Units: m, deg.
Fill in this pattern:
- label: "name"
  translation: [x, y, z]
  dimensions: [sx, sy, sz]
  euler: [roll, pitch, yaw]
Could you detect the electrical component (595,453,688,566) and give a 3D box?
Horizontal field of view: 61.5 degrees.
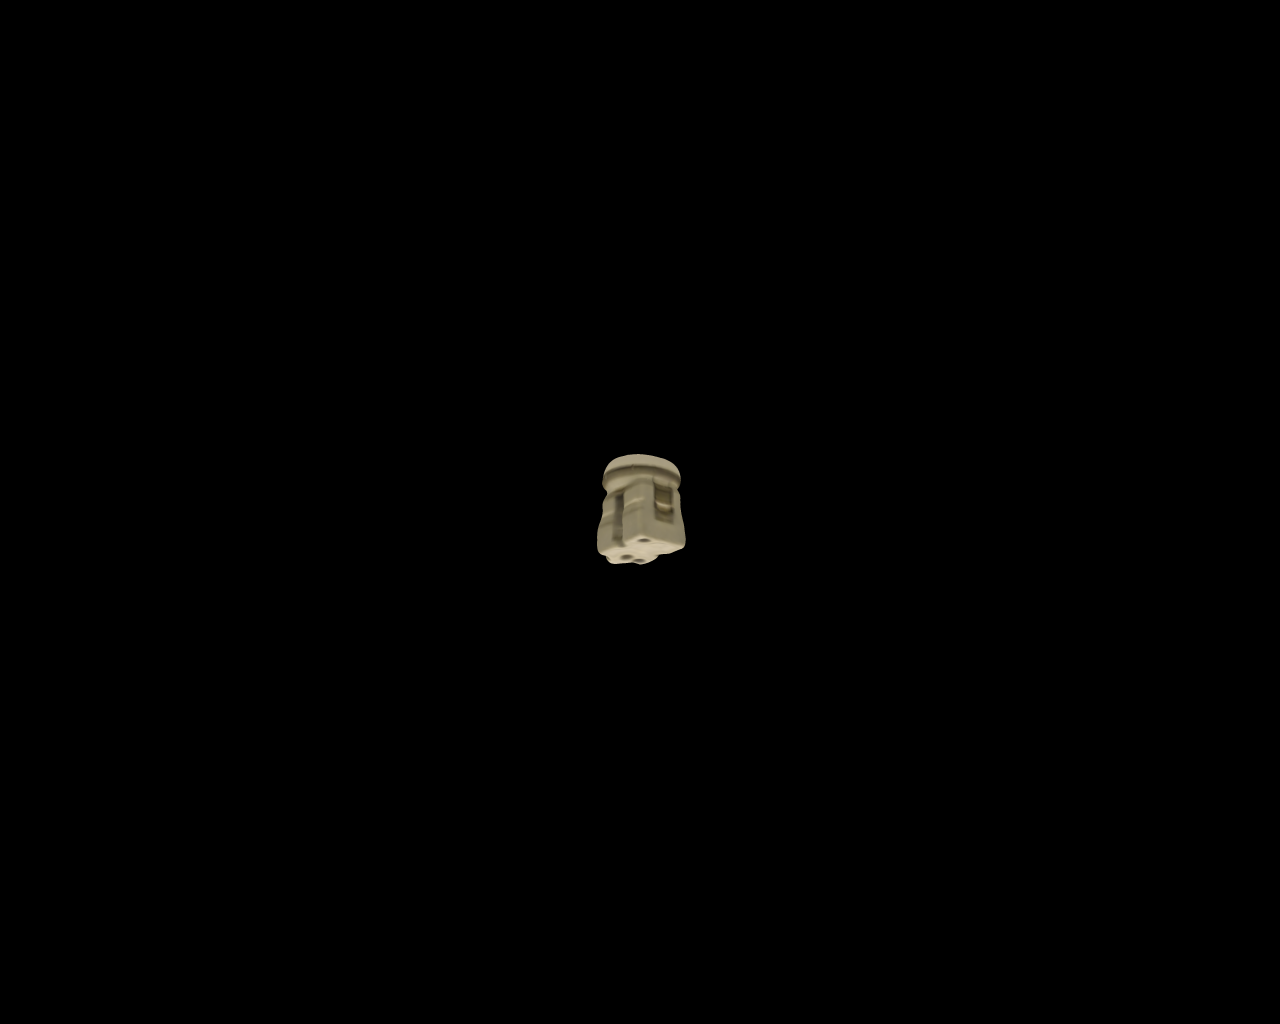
- label: "electrical component"
  translation: [0.001, -0.003, 0.650]
  dimensions: [0.048, 0.055, 0.066]
  euler: [17, -27, -37]
